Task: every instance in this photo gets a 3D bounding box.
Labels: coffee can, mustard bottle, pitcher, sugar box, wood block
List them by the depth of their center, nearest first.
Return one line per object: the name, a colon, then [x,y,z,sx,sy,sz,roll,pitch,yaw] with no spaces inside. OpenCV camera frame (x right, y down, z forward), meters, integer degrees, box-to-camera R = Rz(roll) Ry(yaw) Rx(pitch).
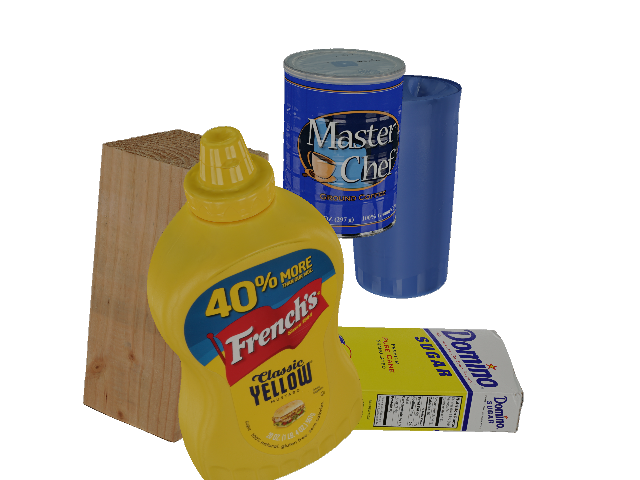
mustard bottle: [-0.033,0.031,0.520,0.096,0.191,0.058,-21,37,-17]
wood block: [-0.109,0.031,0.798,0.090,0.206,0.090,17,20,26]
sugar box: [0.062,0.107,0.841,0.176,0.048,0.093,-1,28,-5]
coffee can: [0.018,-0.085,0.919,0.103,0.140,0.103,1,23,-1]
pitcher: [0.099,-0.066,1.225,0.149,0.243,0.145,-5,22,-9]
